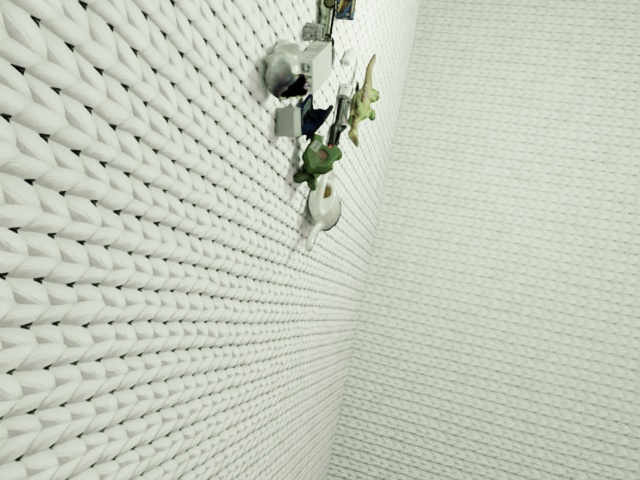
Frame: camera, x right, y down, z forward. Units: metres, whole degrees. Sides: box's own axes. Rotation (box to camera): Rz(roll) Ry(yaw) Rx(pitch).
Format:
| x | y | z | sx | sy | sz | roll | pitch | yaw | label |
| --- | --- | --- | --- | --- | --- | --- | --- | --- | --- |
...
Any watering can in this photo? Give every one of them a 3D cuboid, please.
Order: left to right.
| x | y | z | sx | sy | sz | roll | pitch | yaw | label |
| --- | --- | --- | --- | --- | --- | --- | --- | --- | --- |
| 0.006 | -0.095 | 1.885 | 0.221 | 0.104 | 0.353 | 65 | 36 | -66 | watering can |

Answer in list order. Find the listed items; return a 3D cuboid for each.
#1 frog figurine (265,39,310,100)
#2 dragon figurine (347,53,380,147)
| x | y | z | sx | sy | sz | roll | pitch | yaw | label |
| --- | --- | --- | --- | --- | --- | --- | --- | --- | --- |
| -0.096 | -0.450 | 1.335 | 0.161 | 0.122 | 0.137 | 67 | 18 | 15 | frog figurine |
| 0.175 | -0.588 | 2.123 | 0.244 | 0.122 | 0.408 | -30 | 128 | -79 | dragon figurine |
